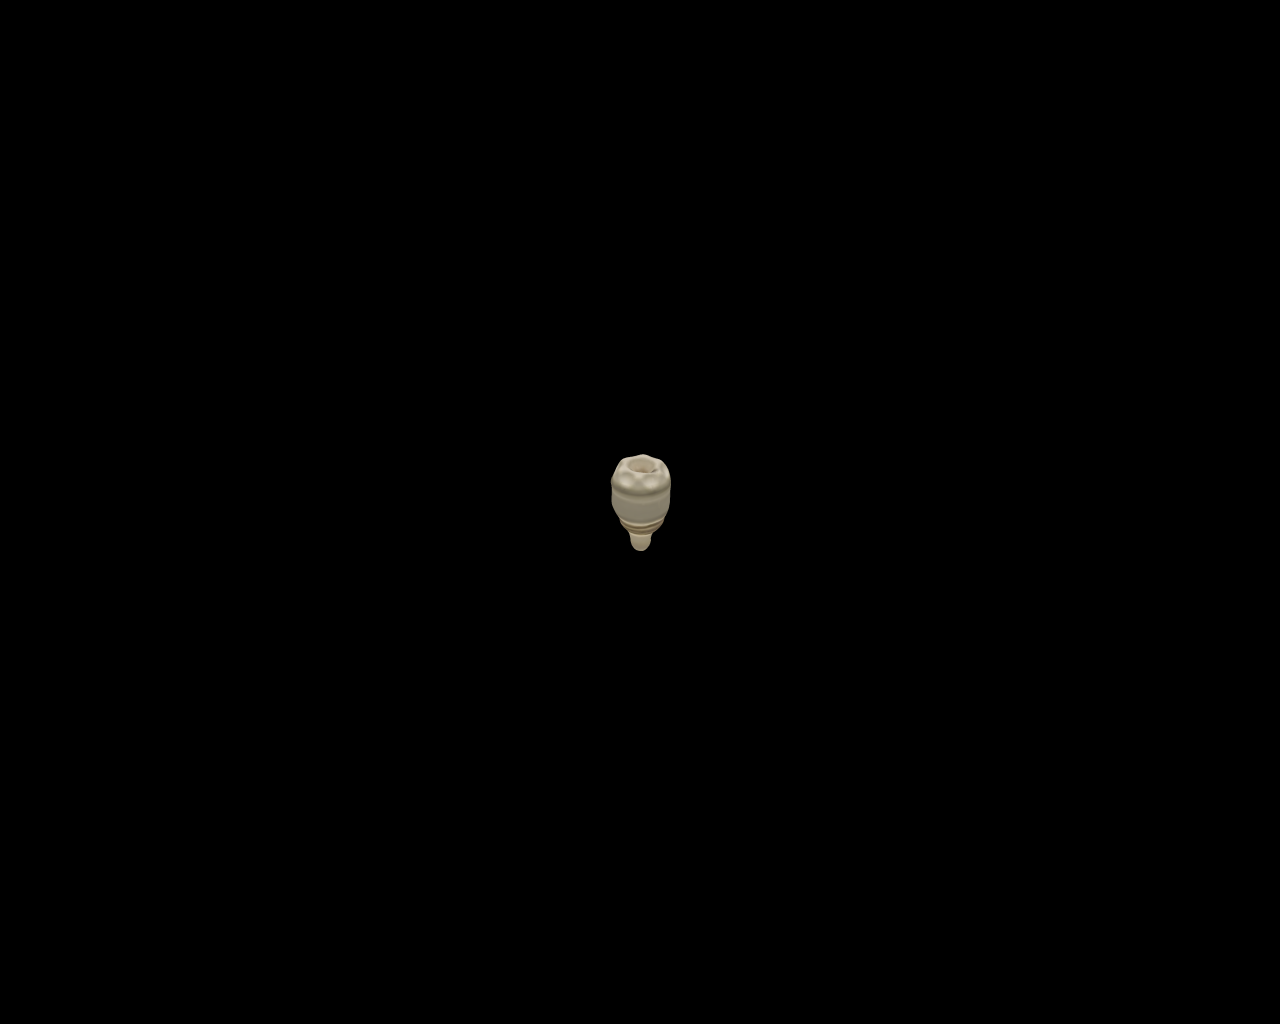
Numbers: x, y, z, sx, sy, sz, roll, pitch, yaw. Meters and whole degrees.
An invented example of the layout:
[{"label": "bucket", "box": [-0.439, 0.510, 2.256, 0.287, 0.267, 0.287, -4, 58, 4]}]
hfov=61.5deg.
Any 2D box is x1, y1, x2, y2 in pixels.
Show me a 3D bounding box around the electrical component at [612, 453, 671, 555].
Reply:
[{"label": "electrical component", "box": [0.001, -0.003, 0.650, 0.035, 0.061, 0.035, 0, 31, 0]}]
